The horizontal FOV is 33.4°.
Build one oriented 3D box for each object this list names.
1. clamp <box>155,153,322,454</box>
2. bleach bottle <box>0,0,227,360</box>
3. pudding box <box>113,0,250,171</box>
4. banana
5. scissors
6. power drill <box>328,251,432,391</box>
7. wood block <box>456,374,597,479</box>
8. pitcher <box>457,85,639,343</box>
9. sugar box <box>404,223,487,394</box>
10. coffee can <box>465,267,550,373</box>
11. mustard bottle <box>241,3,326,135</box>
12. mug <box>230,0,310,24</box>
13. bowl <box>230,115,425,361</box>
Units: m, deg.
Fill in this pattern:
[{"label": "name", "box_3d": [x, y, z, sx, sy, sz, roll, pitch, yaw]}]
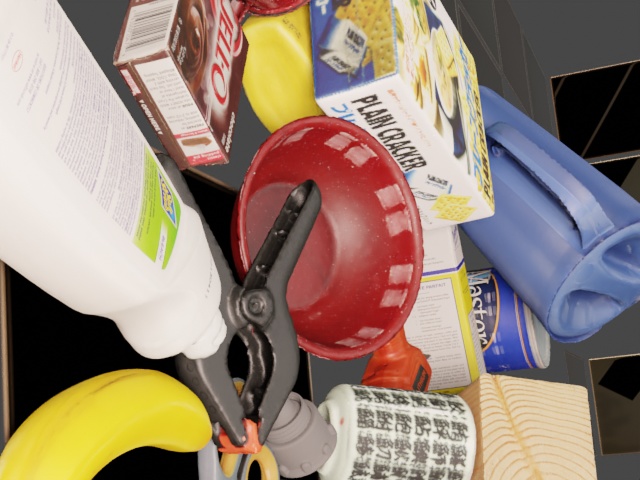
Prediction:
[{"label": "clamp", "box_3d": [-0.054, 0.032, 0.604, 0.120, 0.039, 0.171, 15, 68, -30]}, {"label": "bleach bottle", "box_3d": [-0.104, -0.014, 0.466, 0.250, 0.068, 0.102, 60, 27, -48]}, {"label": "pudding box", "box_3d": [-0.078, -0.112, 0.631, 0.090, 0.039, 0.113, 63, 26, -45]}, {"label": "banana", "box_3d": [-0.098, 0.094, 0.491, 0.197, 0.037, 0.070, -29, 127, -69]}, {"label": "scissors", "box_3d": [-0.055, 0.172, 0.599, 0.201, 0.016, 0.096, -82, 151, -41]}, {"label": "power drill", "box_3d": [0.037, 0.057, 0.863, 0.184, 0.057, 0.187, -54, 132, -64]}, {"label": "wood block", "box_3d": [0.125, 0.188, 0.846, 0.206, 0.090, 0.091, 123, -27, -58]}, {"label": "pitcher", "box_3d": [0.182, -0.040, 0.945, 0.144, 0.149, 0.243, -5, 41, -36]}, {"label": "sugar box", "box_3d": [0.088, 0.052, 0.958, 0.048, 0.093, 0.176, -30, 110, -71]}, {"label": "coffee can", "box_3d": [0.143, 0.080, 1.033, 0.102, 0.140, 0.103, -9, 90, -71]}, {"label": "mustard bottle", "box_3d": [-0.008, -0.156, 0.826, 0.191, 0.058, 0.096, -68, 139, -57]}, {"label": "mug", "box_3d": [-0.051, -0.191, 0.695, 0.117, 0.093, 0.081, -63, 156, 7]}, {"label": "bowl", "box_3d": [-0.005, 0.001, 0.713, 0.161, 0.055, 0.162, 8, 77, -40]}]
